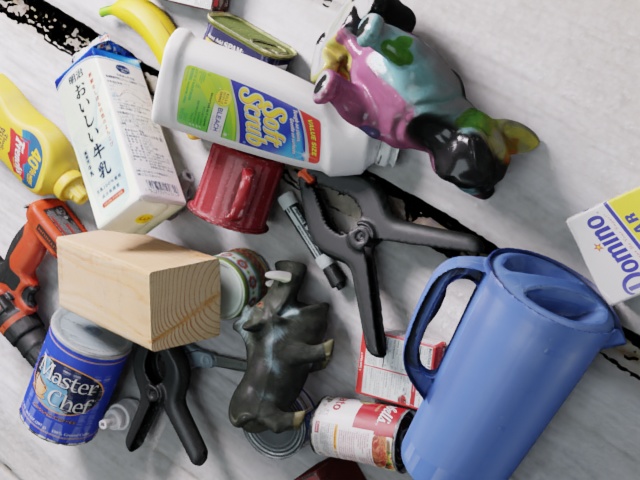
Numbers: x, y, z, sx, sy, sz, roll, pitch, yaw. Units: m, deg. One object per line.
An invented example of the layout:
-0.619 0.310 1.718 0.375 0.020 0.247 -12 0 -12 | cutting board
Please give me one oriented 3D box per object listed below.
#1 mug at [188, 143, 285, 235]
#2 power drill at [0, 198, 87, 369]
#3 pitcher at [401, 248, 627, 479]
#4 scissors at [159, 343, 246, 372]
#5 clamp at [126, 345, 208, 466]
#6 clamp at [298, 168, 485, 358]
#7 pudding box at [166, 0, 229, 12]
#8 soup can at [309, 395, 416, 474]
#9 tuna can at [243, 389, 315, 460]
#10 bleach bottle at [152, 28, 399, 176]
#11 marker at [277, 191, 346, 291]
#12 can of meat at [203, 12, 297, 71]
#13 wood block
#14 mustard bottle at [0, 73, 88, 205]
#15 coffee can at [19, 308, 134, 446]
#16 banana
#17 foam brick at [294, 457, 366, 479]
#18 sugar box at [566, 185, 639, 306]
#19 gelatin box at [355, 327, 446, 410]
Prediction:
-0.086 -0.058 1.142 0.093 0.117 0.081 17 105 -8 | mug
-0.355 0.054 1.344 0.184 0.057 0.188 50 118 9 | power drill
0.163 0.133 1.028 0.149 0.144 0.243 45 122 37 | pitcher
-0.142 0.156 1.268 0.202 0.016 0.096 24 112 23 | scissors
-0.178 0.186 1.262 0.120 0.039 0.171 12 106 25 | clamp
0.046 0.008 1.112 0.210 0.036 0.165 41 104 20 | clamp
-0.147 -0.304 1.167 0.114 0.039 0.090 18 107 23 | pudding box
0.048 0.207 1.142 0.102 0.068 0.068 6 103 29 | soup can
-0.046 0.203 1.213 0.086 0.033 0.086 6 103 28 | tuna can
-0.039 -0.131 1.085 0.251 0.068 0.103 17 119 0 | bleach bottle
-0.008 0.001 1.160 0.020 0.020 0.121 -36 81 30 | marker
-0.086 -0.185 1.146 0.102 0.057 0.084 33 115 20 | can of meat
-0.207 0.050 1.202 0.206 0.090 0.090 15 110 48 | wood block
-0.351 -0.111 1.307 0.192 0.058 0.096 42 130 15 | mustard bottle
-0.298 0.165 1.307 0.103 0.102 0.140 34 114 19 | coffee can
-0.177 -0.208 1.207 0.198 0.037 0.070 55 138 10 | banana
0.007 0.272 1.172 0.051 0.078 0.053 -34 81 31 | foam brick
0.321 -0.015 0.958 0.176 0.048 0.093 -28 86 29 | sugar box
0.085 0.135 1.128 0.089 0.030 0.073 12 103 27 | gelatin box
